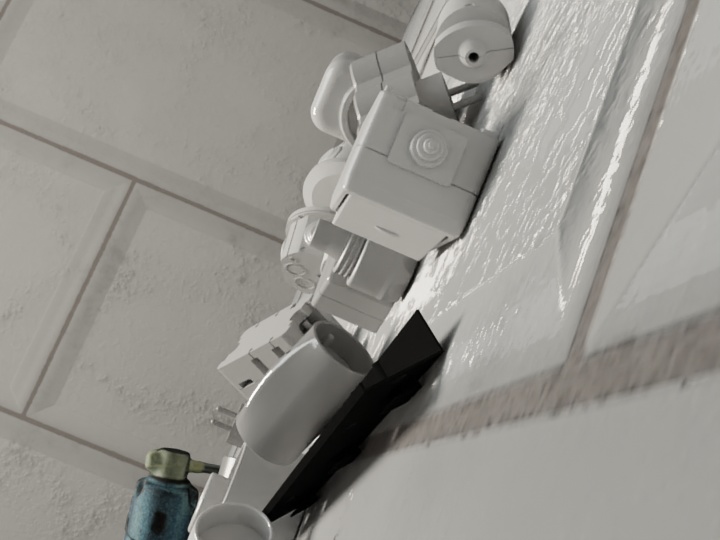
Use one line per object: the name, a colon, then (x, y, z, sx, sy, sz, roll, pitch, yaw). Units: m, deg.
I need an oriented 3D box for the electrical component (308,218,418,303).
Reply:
electrical component: (0.002, -0.010, 0.626, 0.043, 0.062, 0.043, -157, 90, -86)

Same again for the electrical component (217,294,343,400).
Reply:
electrical component: (-0.054, 0.066, 0.812, 0.089, 0.055, 0.050, -29, 19, 43)

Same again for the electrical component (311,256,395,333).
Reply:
electrical component: (0.000, 0.000, 0.707, 0.075, 0.047, 0.083, 125, 166, -55)

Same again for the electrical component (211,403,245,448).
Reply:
electrical component: (-0.094, 0.141, 0.946, 0.138, 0.074, 0.052, -74, 8, -59)

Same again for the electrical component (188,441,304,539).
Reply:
electrical component: (-0.076, 0.161, 0.696, 0.108, 0.060, 0.108, -157, 90, -86)

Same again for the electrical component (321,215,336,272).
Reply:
electrical component: (0.000, -0.034, 0.830, 0.077, 0.043, 0.079, -71, -12, -46)

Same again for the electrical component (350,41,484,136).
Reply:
electrical component: (0.039, -0.097, 0.654, 0.138, 0.074, 0.052, -96, -17, -54)

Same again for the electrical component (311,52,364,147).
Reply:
electrical component: (0.016, -0.111, 0.754, 0.059, 0.095, 0.053, -81, 15, -72)

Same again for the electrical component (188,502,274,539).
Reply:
electrical component: (-0.090, 0.175, 0.594, 0.044, 0.079, 0.077, -126, 38, -50)

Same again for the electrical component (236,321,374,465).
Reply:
electrical component: (-0.025, 0.069, 0.634, 0.077, 0.043, 0.079, -50, -11, 20)

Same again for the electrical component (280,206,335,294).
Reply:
electrical component: (-0.029, -0.015, 0.934, 0.080, 0.080, 0.051, 120, 167, -58)

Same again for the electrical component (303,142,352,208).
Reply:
electrical component: (-0.006, -0.073, 0.958, 0.080, 0.080, 0.051, -63, 0, 42)

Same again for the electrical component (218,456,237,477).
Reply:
electrical component: (-0.080, 0.166, 0.777, 0.055, 0.055, 0.047, 126, 163, -72)

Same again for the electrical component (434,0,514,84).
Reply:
electrical component: (0.064, -0.129, 0.606, 0.081, 0.043, 0.043, -77, 11, -65)

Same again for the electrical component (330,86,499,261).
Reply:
electrical component: (0.024, -0.045, 0.532, 0.096, 0.062, 0.061, 148, 145, -83)
